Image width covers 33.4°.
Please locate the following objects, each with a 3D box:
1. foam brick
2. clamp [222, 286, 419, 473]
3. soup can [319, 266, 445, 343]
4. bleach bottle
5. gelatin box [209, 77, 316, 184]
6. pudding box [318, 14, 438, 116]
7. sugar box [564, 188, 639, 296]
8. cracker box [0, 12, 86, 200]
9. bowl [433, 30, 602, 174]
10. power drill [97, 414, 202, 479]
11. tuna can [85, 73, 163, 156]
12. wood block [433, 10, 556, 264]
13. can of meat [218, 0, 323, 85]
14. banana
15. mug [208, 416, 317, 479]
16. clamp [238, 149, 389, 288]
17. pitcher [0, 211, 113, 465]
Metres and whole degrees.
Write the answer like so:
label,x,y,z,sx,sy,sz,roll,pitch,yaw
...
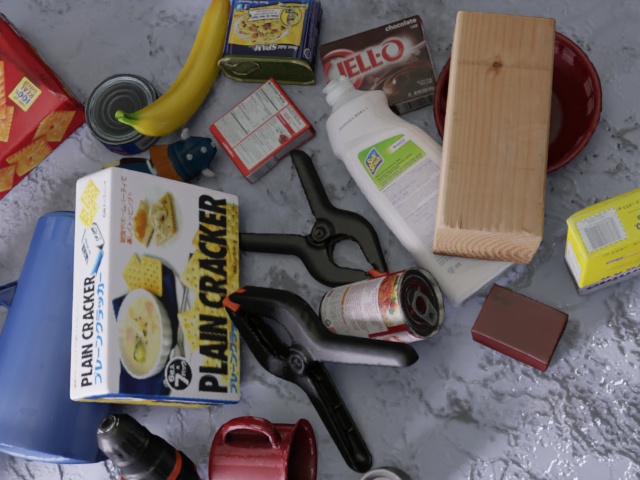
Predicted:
label,x,y,z,sx,sy,sz,roll,pitch,yaw
foam brick,0.189,0.083,1.006,0.078,0.051,0.053,24,80,17
clamp,-0.009,0.119,1.016,0.210,0.036,0.165,30,128,26
soup can,0.057,0.068,1.010,0.102,0.068,0.068,-17,70,40
bleach bottle,0.094,-0.061,1.039,0.102,0.068,0.251,-37,79,1
gelatin box,-0.061,-0.115,1.124,0.089,0.030,0.073,-38,70,2
pudding box,0.062,-0.172,1.105,0.113,0.039,0.090,-15,74,9
sugar box,0.267,0.002,0.943,0.093,0.176,0.048,-21,71,7
cracker box,-0.387,-0.130,1.180,0.213,0.072,0.164,-42,71,1
bowl,0.195,-0.129,1.056,0.162,0.055,0.162,-3,76,12
power drill,-0.203,0.251,0.999,0.188,0.184,0.057,-27,36,12
tuna can,-0.211,-0.138,1.161,0.086,0.033,0.086,-3,75,12
wood block,0.158,-0.092,0.966,0.091,0.090,0.206,6,74,5
can of meat,-0.050,-0.215,1.133,0.102,0.057,0.084,5,75,13
banana,-0.140,-0.174,1.134,0.037,0.069,0.197,19,60,25
mug,-0.057,0.206,1.002,0.082,0.117,0.093,-1,46,17
clamp,-0.007,0.001,1.080,0.172,0.039,0.120,45,99,22
pitcher,-0.267,0.096,1.064,0.145,0.149,0.243,0,72,34
